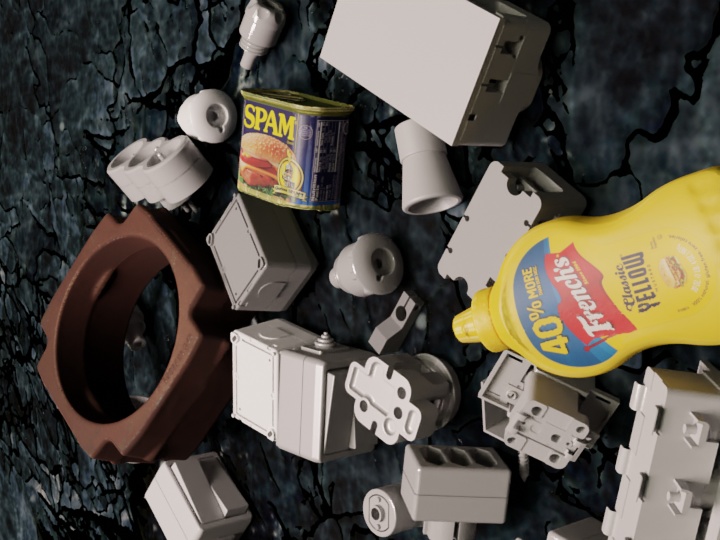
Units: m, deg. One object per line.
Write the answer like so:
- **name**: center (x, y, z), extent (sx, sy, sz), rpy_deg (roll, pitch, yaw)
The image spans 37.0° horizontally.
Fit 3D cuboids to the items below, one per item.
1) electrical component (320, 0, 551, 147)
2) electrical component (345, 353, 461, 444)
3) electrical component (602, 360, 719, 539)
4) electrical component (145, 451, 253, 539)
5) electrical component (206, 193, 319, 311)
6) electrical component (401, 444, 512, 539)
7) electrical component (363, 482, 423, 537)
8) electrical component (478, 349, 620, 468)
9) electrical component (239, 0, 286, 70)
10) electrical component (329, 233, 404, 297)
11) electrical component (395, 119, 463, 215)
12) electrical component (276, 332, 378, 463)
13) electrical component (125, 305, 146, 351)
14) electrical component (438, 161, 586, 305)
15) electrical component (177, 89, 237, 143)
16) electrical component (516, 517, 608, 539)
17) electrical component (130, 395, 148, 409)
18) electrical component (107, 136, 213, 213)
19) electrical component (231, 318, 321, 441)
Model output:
- **electrical component**: center (0.051, -0.158, 0.749), extent (0.150, 0.062, 0.089), rpy_deg (40, 121, 38)
- **electrical component**: center (0.036, 0.092, 0.789), extent (0.078, 0.057, 0.058), rpy_deg (33, 117, 41)
- **electrical component**: center (0.184, 0.120, 0.616), extent (0.078, 0.063, 0.121), rpy_deg (-96, 14, -76)
- **electrical component**: center (-0.145, 0.221, 0.993), extent (0.096, 0.062, 0.061), rpy_deg (54, 129, 30)
- **electrical component**: center (-0.083, -0.019, 0.912), extent (0.061, 0.061, 0.096), rpy_deg (-52, 49, 36)
- **electrical component**: center (0.064, 0.166, 0.748), extent (0.047, 0.066, 0.076), rpy_deg (-126, 41, -76)
- **electrical component**: center (0.035, 0.172, 0.790), extent (0.044, 0.065, 0.044), rpy_deg (5, 97, 47)
- **electrical component**: center (0.119, 0.088, 0.683), extent (0.081, 0.063, 0.042), rpy_deg (25, 118, -1)
- **electrical component**: center (-0.087, -0.199, 0.917), extent (0.035, 0.035, 0.061), rpy_deg (51, 130, 32)
- **electrical component**: center (0.000, 0.000, 0.831), extent (0.062, 0.048, 0.048), rpy_deg (-20, 79, 53)
- **electrical component**: center (0.047, -0.077, 0.776), extent (0.044, 0.044, 0.065), rpy_deg (-24, 71, 46)
- **electrical component**: center (-0.023, 0.098, 0.850), extent (0.061, 0.062, 0.096), rpy_deg (11, 101, 47)
- **electrical component**: center (-0.240, 0.056, 1.098), extent (0.062, 0.043, 0.043), rpy_deg (50, 127, 31)
- **electrical component**: center (0.102, -0.022, 0.709), extent (0.050, 0.056, 0.089), rpy_deg (47, 125, 34)
- **electrical component**: center (-0.145, -0.139, 0.978), extent (0.062, 0.048, 0.048), rpy_deg (7, 98, 54)
- **electrical component**: center (0.129, 0.202, 0.704), extent (0.076, 0.047, 0.083), rpy_deg (24, 111, 44)
- **electrical component**: center (-0.227, 0.161, 1.090), extent (0.045, 0.045, 0.055), rpy_deg (39, 120, 39)
- **electrical component**: center (-0.180, -0.081, 1.013), extent (0.138, 0.052, 0.073), rpy_deg (7, 140, 56)
- **electrical component**: center (-0.066, 0.096, 0.903), extent (0.062, 0.061, 0.096), rpy_deg (21, 116, 45)
